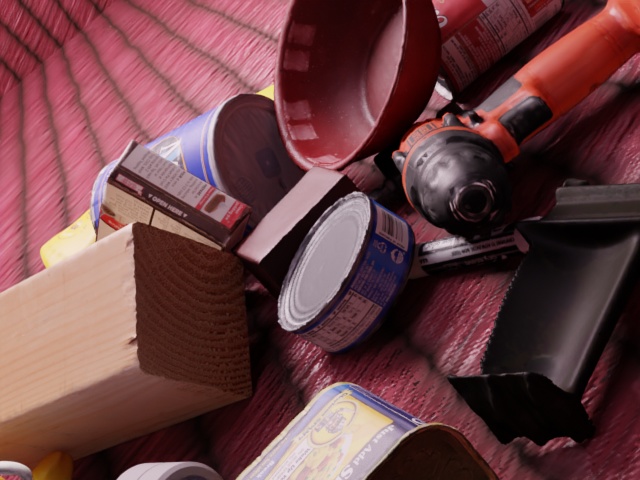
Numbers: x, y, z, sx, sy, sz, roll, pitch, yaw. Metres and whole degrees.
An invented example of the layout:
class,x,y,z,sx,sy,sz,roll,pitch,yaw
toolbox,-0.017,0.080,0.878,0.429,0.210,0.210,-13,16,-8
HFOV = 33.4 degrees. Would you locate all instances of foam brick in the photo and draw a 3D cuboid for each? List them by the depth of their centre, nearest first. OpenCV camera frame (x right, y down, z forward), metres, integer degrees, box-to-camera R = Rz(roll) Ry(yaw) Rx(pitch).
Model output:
class,x,y,z,sx,sy,sz,roll,pitch,yaw
foam brick,-0.004,0.001,0.652,0.078,0.053,0.051,-47,23,-12

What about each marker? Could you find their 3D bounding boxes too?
class,x,y,z,sx,sy,sz,roll,pitch,yaw
marker,0.090,0.002,0.546,0.121,0.020,0.020,-15,33,46

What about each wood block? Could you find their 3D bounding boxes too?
class,x,y,z,sx,sy,sz,roll,pitch,yaw
wood block,-0.148,0.074,0.654,0.206,0.090,0.091,-24,60,34

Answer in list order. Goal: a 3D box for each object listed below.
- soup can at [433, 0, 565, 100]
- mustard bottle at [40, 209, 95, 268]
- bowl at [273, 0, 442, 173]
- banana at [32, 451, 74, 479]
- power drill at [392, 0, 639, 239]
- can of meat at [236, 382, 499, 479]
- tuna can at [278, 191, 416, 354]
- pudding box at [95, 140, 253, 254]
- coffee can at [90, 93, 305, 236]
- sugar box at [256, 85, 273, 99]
class,x,y,z,sx,sy,sz,roll,pitch,yaw
soup can,0.110,-0.155,0.742,0.102,0.068,0.068,-39,22,1
mustard bottle,-0.157,-0.030,0.941,0.191,0.058,0.096,-42,21,-4
bowl,0.031,-0.118,0.698,0.162,0.055,0.162,-19,68,57
banana,-0.168,0.188,0.577,0.070,0.037,0.198,-44,17,9
power drill,0.122,-0.075,0.554,0.188,0.057,0.184,-35,11,7
can of meat,0.008,0.110,0.425,0.102,0.057,0.084,-45,21,-12
tuna can,0.014,0.019,0.584,0.086,0.033,0.086,-49,22,28
pudding box,-0.100,-0.002,0.702,0.039,0.090,0.114,-59,-3,-32
coffee can,-0.085,-0.035,0.778,0.141,0.102,0.102,-21,29,40
sugar box,-0.029,-0.089,0.858,0.177,0.048,0.093,-24,35,39
